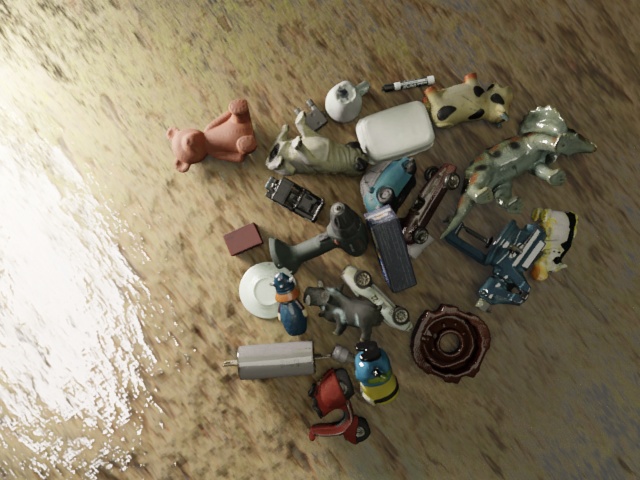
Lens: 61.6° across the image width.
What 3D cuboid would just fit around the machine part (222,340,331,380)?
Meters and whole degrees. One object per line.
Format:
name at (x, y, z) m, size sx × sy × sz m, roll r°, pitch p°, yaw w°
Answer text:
machine part at (-0.096, 0.268, 1.201) m, size 0.243 × 0.079 × 0.079 m, roll -4°, pitch 90°, yaw 1°

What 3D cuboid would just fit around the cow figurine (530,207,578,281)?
cow figurine at (0.526, 0.013, 1.211) m, size 0.098 × 0.068 × 0.167 m, roll 7°, pitch 91°, yaw -6°

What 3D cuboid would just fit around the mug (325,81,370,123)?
mug at (0.065, -0.314, 1.189) m, size 0.109 × 0.107 × 0.080 m, roll -28°, pitch 92°, yaw 2°

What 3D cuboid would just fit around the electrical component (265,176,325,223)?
electrical component at (-0.057, -0.091, 1.184) m, size 0.134 × 0.115 × 0.058 m, roll 29°, pitch 88°, yaw -2°

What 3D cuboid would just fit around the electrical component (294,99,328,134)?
electrical component at (-0.014, -0.271, 1.231) m, size 0.063 × 0.021 × 0.094 m, roll -36°, pitch 90°, yaw -1°

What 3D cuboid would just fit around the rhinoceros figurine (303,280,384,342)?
rhinoceros figurine at (0.047, 0.151, 1.178) m, size 0.191 × 0.111 × 0.073 m, roll 15°, pitch 47°, yaw 33°

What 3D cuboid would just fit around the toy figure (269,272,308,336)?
toy figure at (-0.070, 0.139, 1.198) m, size 0.064 × 0.058 × 0.154 m, roll -19°, pitch 107°, yaw -15°

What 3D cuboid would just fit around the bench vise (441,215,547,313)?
bench vise at (0.369, 0.034, 1.188) m, size 0.241 × 0.129 × 0.223 m, roll 36°, pitch 102°, yaw 22°

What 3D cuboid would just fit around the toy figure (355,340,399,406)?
toy figure at (0.123, 0.292, 1.165) m, size 0.089 × 0.082 × 0.179 m, roll 1°, pitch 130°, yaw 15°

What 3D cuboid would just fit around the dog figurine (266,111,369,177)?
dog figurine at (-0.006, -0.175, 1.205) m, size 0.190 × 0.172 × 0.121 m, roll 26°, pitch 64°, yaw -28°

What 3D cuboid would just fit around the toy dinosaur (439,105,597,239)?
toy dinosaur at (0.402, -0.157, 1.165) m, size 0.405 × 0.192 × 0.131 m, roll -28°, pitch 118°, yaw 5°

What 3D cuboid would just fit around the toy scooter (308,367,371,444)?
toy scooter at (0.025, 0.383, 1.205) m, size 0.135 × 0.075 × 0.183 m, roll -20°, pitch 95°, yaw 1°

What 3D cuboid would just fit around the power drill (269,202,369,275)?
power drill at (-0.002, -0.003, 1.145) m, size 0.207 × 0.231 × 0.086 m, roll -26°, pitch 66°, yaw 14°

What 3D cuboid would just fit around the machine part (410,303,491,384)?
machine part at (0.291, 0.231, 1.214) m, size 0.179 × 0.056 × 0.179 m, roll 0°, pitch 90°, yaw 1°

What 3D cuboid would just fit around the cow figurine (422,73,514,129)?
cow figurine at (0.340, -0.300, 1.201) m, size 0.195 × 0.085 × 0.127 m, roll -17°, pitch 84°, yaw -3°

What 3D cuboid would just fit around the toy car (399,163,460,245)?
toy car at (0.233, -0.082, 1.189) m, size 0.053 × 0.089 × 0.202 m, roll 26°, pitch 97°, yaw -28°

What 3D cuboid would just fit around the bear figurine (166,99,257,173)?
bear figurine at (-0.241, -0.223, 1.180) m, size 0.196 × 0.132 × 0.120 m, roll -10°, pitch 87°, yaw -6°

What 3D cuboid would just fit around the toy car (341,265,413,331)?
toy car at (0.128, 0.133, 1.204) m, size 0.202 × 0.073 × 0.056 m, roll 45°, pitch 86°, yaw 0°

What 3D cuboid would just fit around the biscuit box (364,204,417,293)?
biscuit box at (0.154, 0.024, 1.160) m, size 0.063 × 0.059 × 0.202 m, roll -22°, pitch 126°, yaw 0°

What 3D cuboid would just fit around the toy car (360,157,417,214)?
toy car at (0.143, -0.121, 1.194) m, size 0.103 × 0.109 × 0.161 m, roll 30°, pitch 78°, yaw 19°
